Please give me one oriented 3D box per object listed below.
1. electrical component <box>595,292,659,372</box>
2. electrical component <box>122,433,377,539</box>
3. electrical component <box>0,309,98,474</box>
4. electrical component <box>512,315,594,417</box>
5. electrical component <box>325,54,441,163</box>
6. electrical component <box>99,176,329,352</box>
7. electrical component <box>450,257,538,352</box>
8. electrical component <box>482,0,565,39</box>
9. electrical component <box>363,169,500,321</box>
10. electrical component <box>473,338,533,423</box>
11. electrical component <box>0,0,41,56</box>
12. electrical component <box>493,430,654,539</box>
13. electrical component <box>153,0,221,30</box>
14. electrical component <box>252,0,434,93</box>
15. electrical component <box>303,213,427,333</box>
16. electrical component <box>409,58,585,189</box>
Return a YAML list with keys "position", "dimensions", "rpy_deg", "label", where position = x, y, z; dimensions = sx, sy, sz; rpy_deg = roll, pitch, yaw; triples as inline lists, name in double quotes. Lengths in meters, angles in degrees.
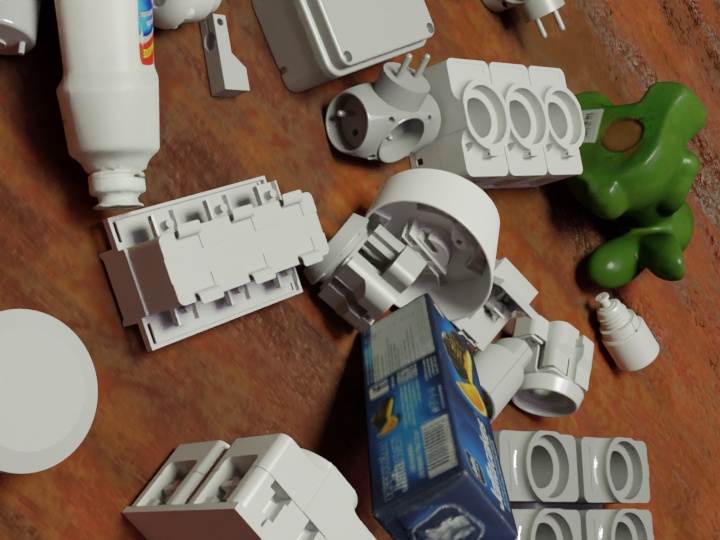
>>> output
- position: [0.230, 0.053, 0.941]
  dimensions: [0.078, 0.040, 0.040]
  rpy_deg: [55, 49, -19]
  label: "electrical component"
- position: [-0.031, 0.177, 0.613]
  dimensions: [0.186, 0.105, 0.060]
  rpy_deg: [54, 49, -20]
  label: "electrical component"
- position: [-0.178, 0.062, 0.539]
  dimensions: [0.080, 0.051, 0.080]
  rpy_deg: [13, 71, -42]
  label: "electrical component"
- position: [0.149, 0.079, 0.845]
  dimensions: [0.078, 0.058, 0.057]
  rpy_deg: [36, 54, -33]
  label: "electrical component"
- position: [0.025, -0.120, 0.765]
  dimensions: [0.077, 0.079, 0.044]
  rpy_deg: [-10, 50, -45]
  label: "electrical component"
- position: [-0.082, -0.009, 0.641]
  dimensions: [0.121, 0.063, 0.078]
  rpy_deg: [-21, 94, -45]
  label: "electrical component"
- position: [0.088, 0.023, 0.790]
  dimensions: [0.042, 0.081, 0.063]
  rpy_deg: [43, 82, -27]
  label: "electrical component"
- position: [0.148, -0.235, 0.909]
  dimensions: [0.044, 0.077, 0.079]
  rpy_deg: [-39, 107, -42]
  label: "electrical component"
- position: [0.049, -0.019, 0.747]
  dimensions: [0.099, 0.099, 0.064]
  rpy_deg: [43, 47, -28]
  label: "electrical component"
- position: [0.097, 0.078, 0.795]
  dimensions: [0.081, 0.043, 0.043]
  rpy_deg: [-40, 108, -48]
  label: "electrical component"
- position: [-0.194, -0.154, 0.586]
  dimensions: [0.040, 0.040, 0.078]
  rpy_deg: [16, 69, -41]
  label: "electrical component"
- position: [0.152, 0.180, 0.821]
  dimensions: [0.186, 0.060, 0.105]
  rpy_deg: [11, 72, -42]
  label: "electrical component"
- position: [-0.106, -0.177, 0.674]
  dimensions: [0.062, 0.048, 0.048]
  rpy_deg: [-23, 96, -51]
  label: "electrical component"
- position: [-0.009, -0.179, 0.757]
  dimensions: [0.113, 0.057, 0.078]
  rpy_deg: [-30, 101, -44]
  label: "electrical component"
- position: [0.000, 0.000, 0.714]
  dimensions: [0.057, 0.078, 0.058]
  rpy_deg: [41, 51, -3]
  label: "electrical component"
- position: [0.109, -0.113, 0.851]
  dimensions: [0.150, 0.062, 0.089]
  rpy_deg: [-6, 84, -45]
  label: "electrical component"
